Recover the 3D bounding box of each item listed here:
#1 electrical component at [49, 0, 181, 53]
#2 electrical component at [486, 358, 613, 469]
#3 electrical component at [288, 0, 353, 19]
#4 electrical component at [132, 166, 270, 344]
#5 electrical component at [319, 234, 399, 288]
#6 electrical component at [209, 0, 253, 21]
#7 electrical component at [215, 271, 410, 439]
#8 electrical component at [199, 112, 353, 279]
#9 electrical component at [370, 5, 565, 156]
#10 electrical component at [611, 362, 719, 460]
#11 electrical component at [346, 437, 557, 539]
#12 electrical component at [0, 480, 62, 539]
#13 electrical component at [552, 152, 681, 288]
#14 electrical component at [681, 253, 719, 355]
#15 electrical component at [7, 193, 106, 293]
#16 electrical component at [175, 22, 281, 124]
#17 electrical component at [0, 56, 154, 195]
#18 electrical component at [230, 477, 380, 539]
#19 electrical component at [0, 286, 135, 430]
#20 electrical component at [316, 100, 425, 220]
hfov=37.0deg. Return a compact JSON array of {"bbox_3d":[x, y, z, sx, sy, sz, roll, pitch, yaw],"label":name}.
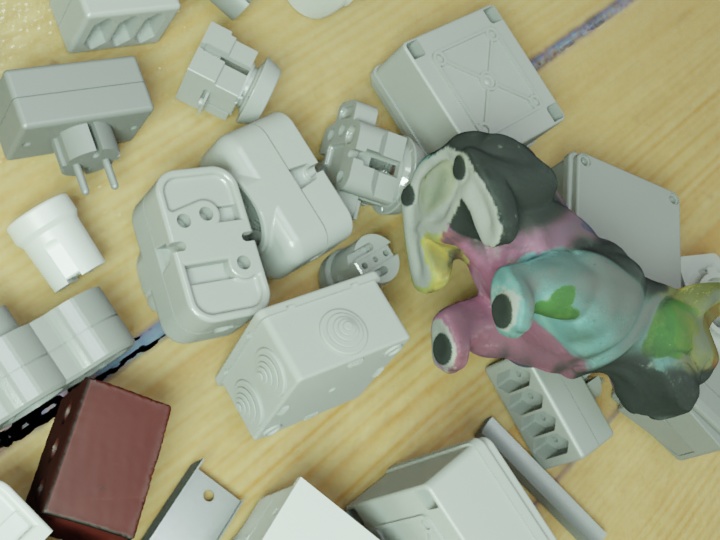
[{"bbox_3d":[-0.165,-0.188,0.695,0.066,0.047,0.076,-16,79,-35],"label":"electrical component"},{"bbox_3d":[0.146,0.086,0.768,0.076,0.047,0.083,-27,86,-36],"label":"electrical component"},{"bbox_3d":[-0.015,-0.235,0.785,0.044,0.077,0.079,27,59,-19],"label":"electrical component"},{"bbox_3d":[-0.099,-0.007,0.652,0.054,0.059,0.095,-10,76,-33],"label":"electrical component"},{"bbox_3d":[0.000,0.000,0.716,0.040,0.046,0.040,12,65,-27],"label":"electrical component"},{"bbox_3d":[-0.095,-0.202,0.748,0.046,0.040,0.040,42,55,-17],"label":"electrical component"},{"bbox_3d":[-0.028,0.053,0.647,0.100,0.099,0.048,-18,68,-35],"label":"electrical component"},{"bbox_3d":[-0.058,-0.046,0.696,0.059,0.054,0.095,-31,88,-36],"label":"electrical component"},{"bbox_3d":[0.081,-0.130,0.812,0.109,0.056,0.108,-31,88,-36],"label":"electrical component"},{"bbox_3d":[0.238,0.093,0.811,0.096,0.062,0.061,42,55,-9],"label":"electrical component"},{"bbox_3d":[0.060,0.166,0.646,0.056,0.109,0.108,-33,89,-33],"label":"electrical component"},{"bbox_3d":[-0.178,0.156,0.538,0.095,0.059,0.053,48,54,-6],"label":"electrical component"},{"bbox_3d":[0.190,-0.020,0.832,0.109,0.056,0.108,19,62,-23],"label":"electrical component"},{"bbox_3d":[0.269,0.036,0.856,0.050,0.056,0.089,-5,73,-32],"label":"electrical component"},{"bbox_3d":[-0.175,-0.015,0.623,0.040,0.040,0.046,-36,96,-36],"label":"electrical component"},{"bbox_3d":[-0.086,-0.127,0.719,0.055,0.048,0.066,26,59,-11],"label":"electrical component"},{"bbox_3d":[-0.168,-0.081,0.649,0.083,0.047,0.075,-15,79,-34],"label":"electrical component"},{"bbox_3d":[-0.051,0.224,0.585,0.105,0.060,0.186,41,55,-10],"label":"electrical component"},{"bbox_3d":[-0.197,0.044,0.577,0.138,0.052,0.073,-33,89,-36],"label":"electrical component"},{"bbox_3d":[0.008,-0.070,0.742,0.057,0.058,0.078,16,84,-29],"label":"electrical component"}]
